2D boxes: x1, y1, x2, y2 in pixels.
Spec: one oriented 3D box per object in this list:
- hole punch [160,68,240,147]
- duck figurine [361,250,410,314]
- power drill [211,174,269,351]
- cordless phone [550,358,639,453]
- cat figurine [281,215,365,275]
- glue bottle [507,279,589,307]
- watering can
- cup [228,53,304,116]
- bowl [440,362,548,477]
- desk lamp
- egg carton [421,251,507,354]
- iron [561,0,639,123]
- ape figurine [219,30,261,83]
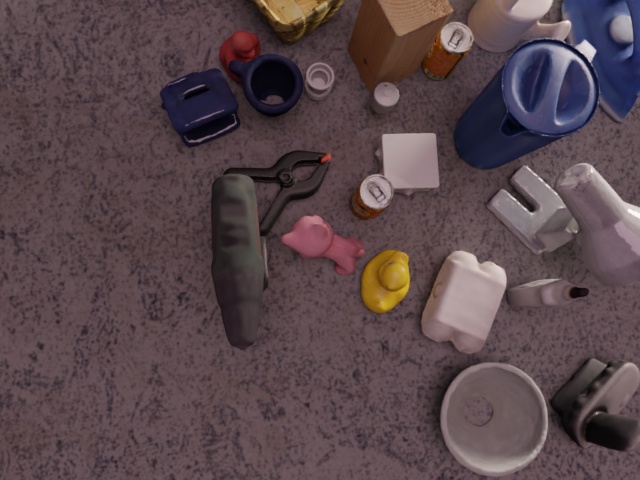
[{"bbox_3d":[-0.187,-0.210,0.879,0.109,0.091,0.101,-25,87,-8],"label":"hole punch"},{"bbox_3d":[0.107,0.063,0.882,0.077,0.086,0.105,24,82,-2],"label":"duck figurine"},{"bbox_3d":[-0.111,0.031,0.802,0.075,0.208,0.230,-6,84,-6],"label":"power drill"},{"bbox_3d":[0.444,0.250,0.846,0.094,0.185,0.148,42,82,0],"label":"cordless phone"},{"bbox_3d":[0.008,0.003,0.862,0.128,0.117,0.067,20,82,-3],"label":"cat figurine"},{"bbox_3d":[0.350,0.081,0.861,0.078,0.173,0.037,-13,85,-7],"label":"glue bottle"},{"bbox_3d":[0.317,-0.378,0.896,0.173,0.194,0.101,27,82,-2],"label":"watering can"},{"bbox_3d":[-0.086,-0.234,0.890,0.118,0.095,0.092,24,82,-3],"label":"cup"},{"bbox_3d":[0.256,0.269,0.881,0.167,0.074,0.167,1,84,-6],"label":"bowl"},{"bbox_3d":[0.384,-0.030,0.856,0.203,0.213,0.118,43,82,0],"label":"desk lamp"},{"bbox_3d":[0.225,0.097,0.899,0.107,0.069,0.150,22,82,-3],"label":"egg carton"},{"bbox_3d":[0.497,-0.335,0.936,0.118,0.141,0.258,-13,85,-7],"label":"iron"},{"bbox_3d":[-0.121,-0.294,0.894,0.076,0.092,0.078,35,82,-1],"label":"ape figurine"}]
